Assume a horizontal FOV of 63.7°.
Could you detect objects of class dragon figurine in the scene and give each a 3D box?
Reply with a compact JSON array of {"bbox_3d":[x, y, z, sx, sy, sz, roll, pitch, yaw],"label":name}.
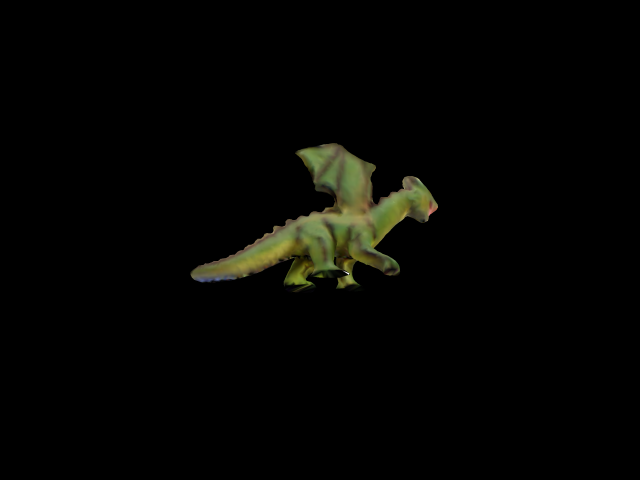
[{"bbox_3d":[0.003,-0.043,0.850,0.410,0.246,0.120,2,-19,-7],"label":"dragon figurine"}]
